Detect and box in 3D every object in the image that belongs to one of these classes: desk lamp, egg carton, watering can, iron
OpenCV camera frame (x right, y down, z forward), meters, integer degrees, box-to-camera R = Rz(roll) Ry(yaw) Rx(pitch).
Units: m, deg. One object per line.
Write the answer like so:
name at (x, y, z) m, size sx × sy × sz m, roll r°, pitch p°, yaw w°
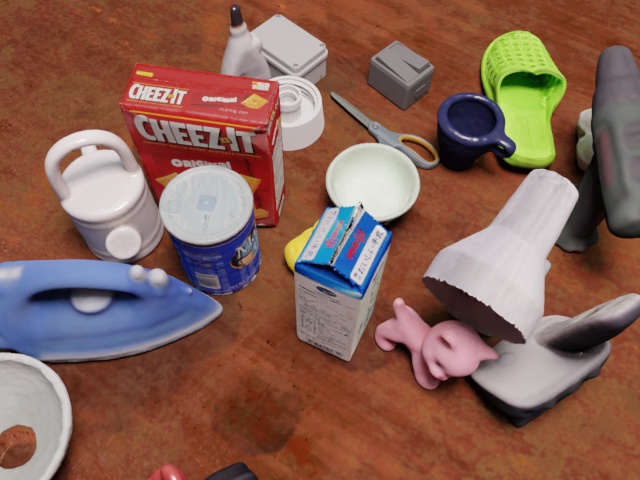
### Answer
desk lamp at (0.200, 0.029, 0.636) m, size 0.117 × 0.213 × 0.203 m, roll 33°, pitch 65°, yaw 16°
egg carton at (0.443, -0.135, 0.818) m, size 0.150 × 0.069 × 0.107 m, roll 11°, pitch 61°, yaw 4°
watering can at (-0.250, -0.053, 0.679) m, size 0.172 × 0.194 × 0.101 m, roll 38°, pitch 67°, yaw 18°
iron at (-0.248, 0.059, 0.647) m, size 0.258 × 0.141 × 0.118 m, roll -3°, pitch 61°, yaw -3°

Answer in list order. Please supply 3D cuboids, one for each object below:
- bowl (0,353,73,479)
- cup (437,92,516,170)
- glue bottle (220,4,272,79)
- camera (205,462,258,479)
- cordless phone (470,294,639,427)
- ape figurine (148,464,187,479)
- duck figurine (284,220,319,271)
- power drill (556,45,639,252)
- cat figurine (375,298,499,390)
bowl at (-0.334, 0.209, 0.599) m, size 0.167 × 0.075 × 0.167 m, roll 1°, pitch 61°, yaw -1°
cup at (0.212, -0.135, 0.796) m, size 0.117 × 0.095 × 0.092 m, roll 38°, pitch 67°, yaw 18°
glue bottle at (-0.109, -0.259, 0.810) m, size 0.078 × 0.173 × 0.037 m, roll -29°, pitch 65°, yaw -16°
camera at (-0.056, 0.281, 0.553) m, size 0.143 × 0.101 × 0.136 m, roll -27°, pitch 65°, yaw -15°
cordless phone at (0.249, 0.116, 0.605) m, size 0.148 × 0.185 × 0.094 m, roll -31°, pitch 66°, yaw -17°
ape figurine at (-0.168, 0.262, 0.565) m, size 0.078 × 0.092 × 0.076 m, roll -24°, pitch 64°, yaw -14°
duck figurine at (0.007, 0.003, 0.718) m, size 0.104 × 0.086 × 0.077 m, roll -11°, pitch 62°, yaw -7°
power drill at (0.344, -0.088, 0.709) m, size 0.075 × 0.208 × 0.229 m, roll 1°, pitch 61°, yaw -1°
cat figurine at (0.128, 0.112, 0.643) m, size 0.127 × 0.118 × 0.067 m, roll 40°, pitch 67°, yaw 19°
